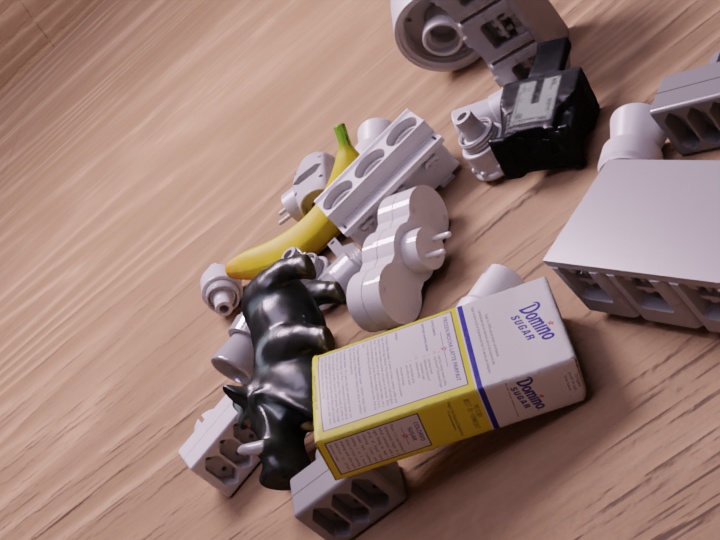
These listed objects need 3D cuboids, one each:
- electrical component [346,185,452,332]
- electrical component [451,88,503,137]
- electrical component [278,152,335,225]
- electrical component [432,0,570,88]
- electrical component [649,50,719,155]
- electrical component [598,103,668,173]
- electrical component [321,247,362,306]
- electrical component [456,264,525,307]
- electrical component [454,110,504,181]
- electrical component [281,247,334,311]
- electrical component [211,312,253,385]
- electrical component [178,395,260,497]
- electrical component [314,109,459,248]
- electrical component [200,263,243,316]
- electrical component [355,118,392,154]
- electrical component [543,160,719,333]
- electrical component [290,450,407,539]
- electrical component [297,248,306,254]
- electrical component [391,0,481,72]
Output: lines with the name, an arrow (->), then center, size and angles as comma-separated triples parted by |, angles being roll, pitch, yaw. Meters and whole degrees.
electrical component -> 0.045, -0.014, 0.891 | 0.074, 0.052, 0.138 | -17, 40, 42
electrical component -> 0.120, -0.139, 0.963 | 0.065, 0.044, 0.044 | -28, 33, 21
electrical component -> -0.054, -0.074, 1.112 | 0.079, 0.043, 0.077 | -35, 30, 19
electrical component -> 0.123, -0.234, 0.966 | 0.062, 0.150, 0.089 | -26, 34, 29
electrical component -> 0.260, -0.130, 0.756 | 0.083, 0.047, 0.075 | -9, 45, 49
electrical component -> 0.200, -0.087, 0.785 | 0.045, 0.045, 0.055 | -16, 41, 44
electrical component -> 0.000, 0.000, 0.943 | 0.062, 0.043, 0.043 | -44, 28, 1
electrical component -> 0.096, 0.024, 0.788 | 0.040, 0.040, 0.046 | -1, 47, 53
electrical component -> 0.105, -0.110, 0.923 | 0.048, 0.062, 0.048 | -33, 31, 22
electrical component -> -0.045, 0.004, 0.977 | 0.048, 0.062, 0.048 | -33, 31, 23
electrical component -> -0.105, 0.071, 0.991 | 0.045, 0.045, 0.055 | -7, 47, 50
electrical component -> -0.118, 0.141, 0.915 | 0.065, 0.047, 0.077 | -50, 28, -6
electrical component -> 0.027, -0.079, 0.988 | 0.121, 0.063, 0.078 | -45, 28, 3
electrical component -> -0.141, 0.023, 1.103 | 0.043, 0.043, 0.062 | -39, 30, 13
electrical component -> 0.016, -0.118, 1.071 | 0.045, 0.045, 0.055 | -27, 34, 31
electrical component -> 0.203, -0.015, 0.669 | 0.089, 0.062, 0.150 | -55, 29, -15
electrical component -> -0.011, 0.144, 0.769 | 0.066, 0.047, 0.076 | -39, 29, 14
electrical component -> -0.070, 0.010, 1.028 | 0.065, 0.044, 0.044 | -42, 28, -2
electrical component -> 0.084, -0.251, 1.091 | 0.108, 0.108, 0.060 | -28, 39, 30
